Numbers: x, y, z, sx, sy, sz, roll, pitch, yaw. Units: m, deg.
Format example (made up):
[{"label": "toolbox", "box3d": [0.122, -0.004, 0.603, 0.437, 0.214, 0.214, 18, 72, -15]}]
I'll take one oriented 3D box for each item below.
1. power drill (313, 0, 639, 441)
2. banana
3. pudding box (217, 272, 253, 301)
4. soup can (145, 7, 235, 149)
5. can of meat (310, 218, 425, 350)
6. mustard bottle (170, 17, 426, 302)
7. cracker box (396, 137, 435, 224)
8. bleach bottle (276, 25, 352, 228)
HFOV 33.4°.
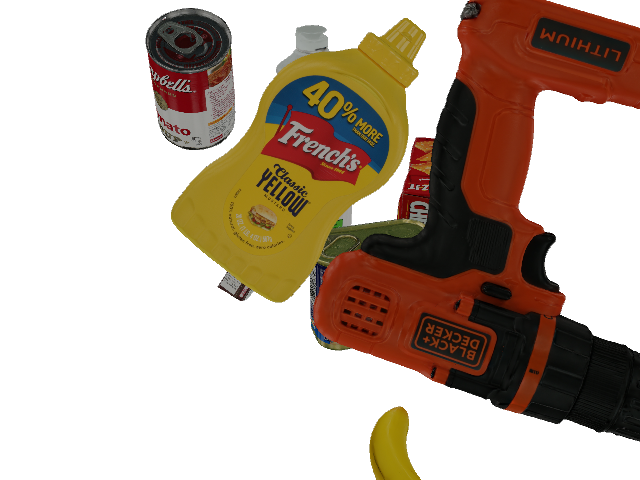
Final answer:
[{"label": "power drill", "box3d": [0.107, -0.011, 0.502, 0.184, 0.188, 0.057, 18, 6, 2]}, {"label": "banana", "box3d": [0.083, 0.223, 1.042, 0.069, 0.037, 0.198, 9, 22, -22]}, {"label": "pudding box", "box3d": [-0.071, 0.014, 1.301, 0.039, 0.090, 0.113, 34, 27, 2]}, {"label": "soup can", "box3d": [-0.105, -0.131, 0.881, 0.068, 0.068, 0.102, 0, -33, -2]}, {"label": "can of meat", "box3d": [0.040, 0.036, 0.863, 0.102, 0.084, 0.057, -8, 29, -13]}, {"label": "mustard bottle", "box3d": [-0.001, -0.060, 0.673, 0.096, 0.192, 0.058, 39, 9, -5]}, {"label": "cracker box", "box3d": [0.125, -0.010, 1.219, 0.072, 0.164, 0.213, 5, 22, 8]}, {"label": "bleach bottle", "box3d": [-0.017, -0.088, 1.067, 0.102, 0.251, 0.068, -8, 28, -16]}]
